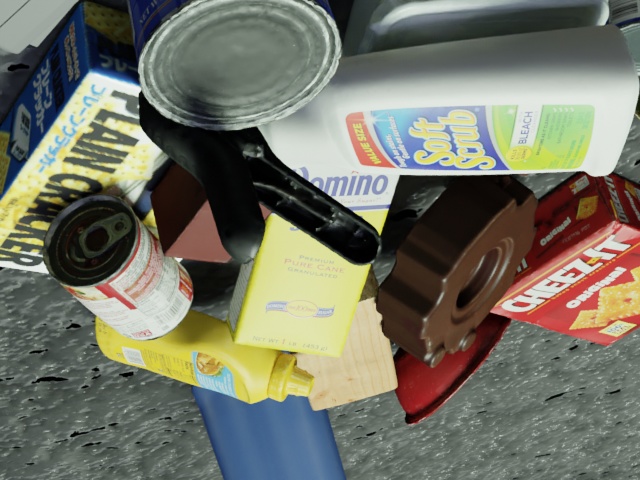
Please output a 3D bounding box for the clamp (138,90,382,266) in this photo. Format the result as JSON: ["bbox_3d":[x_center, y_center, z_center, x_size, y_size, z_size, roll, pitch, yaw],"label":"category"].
[{"bbox_3d":[-0.052,-0.041,0.583,0.039,0.172,0.120,-55,158,15],"label":"clamp"}]

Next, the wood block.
[{"bbox_3d":[0.012,0.071,0.988,0.090,0.091,0.206,-15,149,1],"label":"wood block"}]

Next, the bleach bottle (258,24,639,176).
[{"bbox_3d":[0.064,-0.077,0.673,0.250,0.068,0.102,-6,147,-3],"label":"bleach bottle"}]

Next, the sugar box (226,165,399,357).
[{"bbox_3d":[-0.006,0.001,0.822,0.093,0.048,0.176,9,115,-18],"label":"sugar box"}]

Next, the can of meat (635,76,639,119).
[{"bbox_3d":[0.303,-0.113,0.837,0.102,0.057,0.083,-19,153,25],"label":"can of meat"}]

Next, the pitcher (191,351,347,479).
[{"bbox_3d":[-0.037,0.242,1.097,0.145,0.243,0.149,-35,151,29],"label":"pitcher"}]

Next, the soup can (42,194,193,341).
[{"bbox_3d":[-0.136,0.022,0.734,0.068,0.068,0.102,-19,150,8],"label":"soup can"}]

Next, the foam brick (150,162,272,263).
[{"bbox_3d":[-0.069,-0.028,0.698,0.051,0.053,0.078,7,144,-34],"label":"foam brick"}]

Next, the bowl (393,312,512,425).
[{"bbox_3d":[0.123,0.110,1.084,0.162,0.055,0.162,-48,-179,0],"label":"bowl"}]

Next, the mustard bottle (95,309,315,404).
[{"bbox_3d":[-0.097,0.099,0.931,0.192,0.058,0.096,17,150,12],"label":"mustard bottle"}]

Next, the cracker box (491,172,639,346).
[{"bbox_3d":[0.273,0.024,1.038,0.213,0.072,0.164,16,137,-40],"label":"cracker box"}]

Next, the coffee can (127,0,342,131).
[{"bbox_3d":[-0.054,-0.144,0.561,0.102,0.140,0.103,-10,149,-7],"label":"coffee can"}]

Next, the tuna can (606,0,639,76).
[{"bbox_3d":[0.233,-0.149,0.753,0.086,0.034,0.086,0,163,0],"label":"tuna can"}]

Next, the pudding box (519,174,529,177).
[{"bbox_3d":[0.168,-0.103,0.820,0.089,0.039,0.114,17,137,-42],"label":"pudding box"}]
